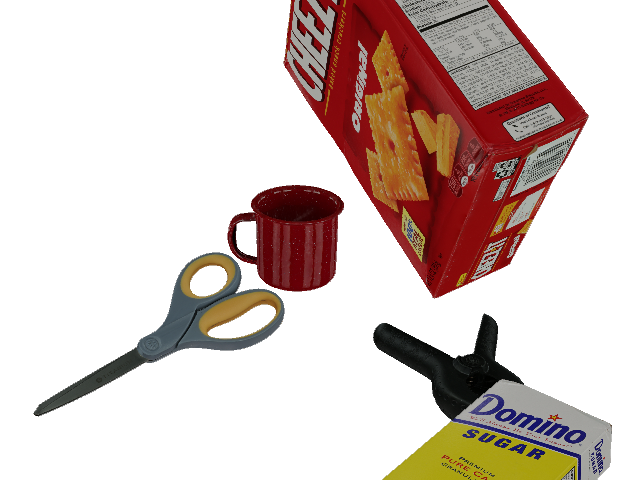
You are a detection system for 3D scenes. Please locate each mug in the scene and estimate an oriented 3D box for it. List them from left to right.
[{"bbox_3d":[-0.036,-0.001,1.082,0.117,0.081,0.093,0,26,-3],"label":"mug"}]

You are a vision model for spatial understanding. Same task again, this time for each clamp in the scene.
[{"bbox_3d":[0.134,0.114,0.927,0.120,0.039,0.172,-14,35,-22],"label":"clamp"}]

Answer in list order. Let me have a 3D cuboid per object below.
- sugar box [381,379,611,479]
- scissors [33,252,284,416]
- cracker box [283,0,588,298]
[{"bbox_3d":[0.108,0.163,0.708,0.093,0.048,0.175,21,42,39],"label":"sugar box"},{"bbox_3d":[-0.126,0.064,0.805,0.201,0.096,0.016,-15,-35,-19],"label":"scissors"},{"bbox_3d":[0.056,-0.095,0.666,0.072,0.214,0.164,-23,-25,-19],"label":"cracker box"}]
